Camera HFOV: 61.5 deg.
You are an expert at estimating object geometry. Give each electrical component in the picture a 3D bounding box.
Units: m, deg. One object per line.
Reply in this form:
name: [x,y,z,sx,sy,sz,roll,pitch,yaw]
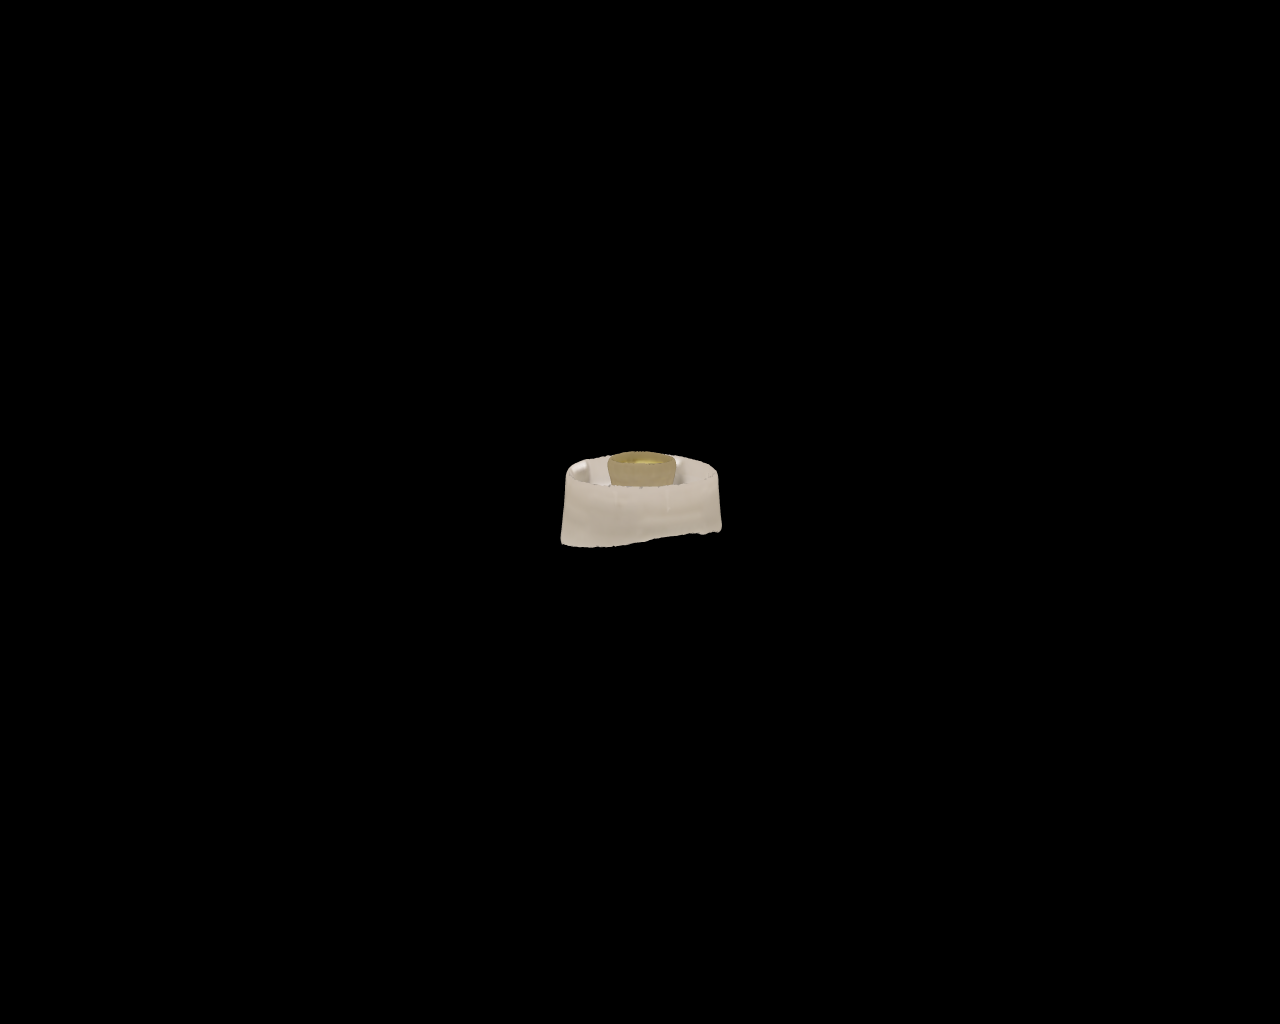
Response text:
electrical component: [0.001,-0.003,0.650,0.099,0.064,0.099,0,16,0]
